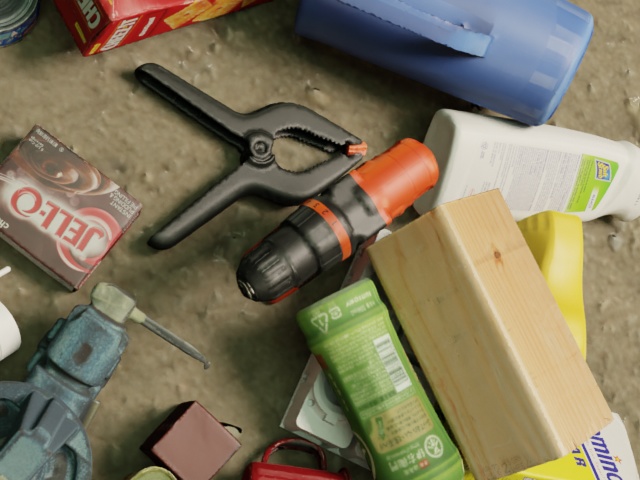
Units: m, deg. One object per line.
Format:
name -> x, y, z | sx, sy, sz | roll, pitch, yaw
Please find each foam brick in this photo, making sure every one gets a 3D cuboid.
foam brick -> -0.105, 0.165, 0.853 | 0.051, 0.078, 0.053 | 46, 71, -4

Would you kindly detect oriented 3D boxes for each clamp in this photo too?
clamp -> -0.063, -0.085, 0.938 | 0.209, 0.036, 0.164 | -9, 81, -19

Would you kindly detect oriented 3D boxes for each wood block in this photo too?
wood block -> 0.134, 0.074, 0.847 | 0.090, 0.090, 0.206 | -16, 78, -48

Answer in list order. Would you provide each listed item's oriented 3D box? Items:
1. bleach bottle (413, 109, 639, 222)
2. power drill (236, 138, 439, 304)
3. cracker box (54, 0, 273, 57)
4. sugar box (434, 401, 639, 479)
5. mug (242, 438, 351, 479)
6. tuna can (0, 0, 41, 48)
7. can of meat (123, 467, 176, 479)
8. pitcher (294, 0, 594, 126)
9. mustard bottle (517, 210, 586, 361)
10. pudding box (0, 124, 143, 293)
bleach bottle -> 0.216, -0.054, 0.991 | 0.250, 0.068, 0.103 | 8, 112, -20
power drill -> -0.006, 0.001, 0.857 | 0.184, 0.188, 0.057 | -34, 91, -21
cracker box -> -0.138, -0.265, 0.906 | 0.213, 0.072, 0.164 | -27, 87, -39
sugar box -> 0.186, 0.181, 0.928 | 0.176, 0.048, 0.093 | 10, 41, -12
mug -> -0.023, 0.214, 0.865 | 0.081, 0.093, 0.117 | 10, 54, -9
tuna can -> -0.280, -0.209, 0.905 | 0.086, 0.034, 0.086 | 3, 78, -16
can of meat -> -0.152, 0.223, 0.824 | 0.102, 0.084, 0.057 | -39, 91, -19
pitcher -> 0.106, -0.192, 0.924 | 0.243, 0.145, 0.149 | 25, 64, 4
mustard bottle -> 0.194, 0.077, 0.931 | 0.058, 0.096, 0.191 | 11, 66, -19
pudding box -> -0.218, -0.025, 0.881 | 0.113, 0.039, 0.090 | 38, 71, -6
